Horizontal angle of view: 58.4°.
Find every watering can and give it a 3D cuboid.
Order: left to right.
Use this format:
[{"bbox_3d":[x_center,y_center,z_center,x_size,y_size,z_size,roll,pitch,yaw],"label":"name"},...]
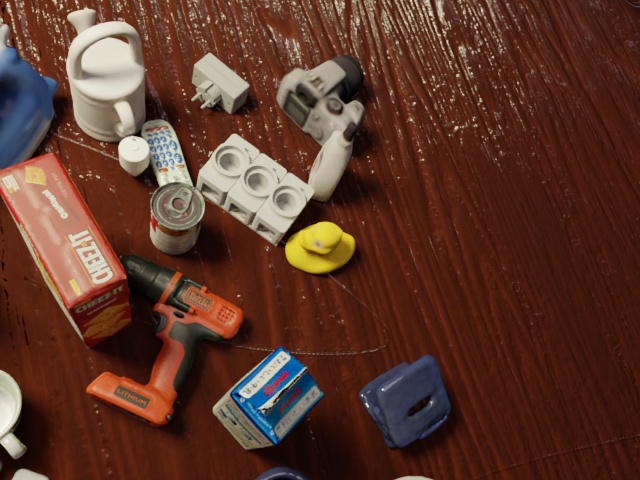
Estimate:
[{"bbox_3d":[-0.293,-0.230,0.776,0.173,0.194,0.101,42,63,2],"label":"watering can"}]

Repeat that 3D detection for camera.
[{"bbox_3d":[0.025,-0.240,0.935,0.143,0.100,0.137,44,63,3],"label":"camera"}]

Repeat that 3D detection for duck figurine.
[{"bbox_3d":[0.008,0.003,0.841,0.105,0.086,0.077,-2,70,-18],"label":"duck figurine"}]

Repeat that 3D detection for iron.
[{"bbox_3d":[-0.441,-0.146,0.725,0.119,0.141,0.258,21,64,-9],"label":"iron"}]

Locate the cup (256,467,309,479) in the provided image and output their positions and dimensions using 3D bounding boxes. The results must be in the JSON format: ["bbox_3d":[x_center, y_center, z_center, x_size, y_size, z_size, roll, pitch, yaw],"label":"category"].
[{"bbox_3d":[-0.041,0.321,0.693,0.118,0.095,0.091,-5,70,-19],"label":"cup"}]

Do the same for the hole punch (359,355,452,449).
[{"bbox_3d":[0.127,0.223,0.788,0.109,0.091,0.101,-27,79,-25],"label":"hole punch"}]

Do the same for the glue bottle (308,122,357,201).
[{"bbox_3d":[0.022,-0.125,0.848,0.037,0.173,0.078,13,65,-12],"label":"glue bottle"}]

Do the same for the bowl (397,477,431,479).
[{"bbox_3d":[0.110,0.389,0.726,0.168,0.074,0.167,6,67,-15],"label":"bowl"}]

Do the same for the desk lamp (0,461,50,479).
[{"bbox_3d":[-0.362,0.308,0.528,0.118,0.213,0.203,22,64,-8],"label":"desk lamp"}]
